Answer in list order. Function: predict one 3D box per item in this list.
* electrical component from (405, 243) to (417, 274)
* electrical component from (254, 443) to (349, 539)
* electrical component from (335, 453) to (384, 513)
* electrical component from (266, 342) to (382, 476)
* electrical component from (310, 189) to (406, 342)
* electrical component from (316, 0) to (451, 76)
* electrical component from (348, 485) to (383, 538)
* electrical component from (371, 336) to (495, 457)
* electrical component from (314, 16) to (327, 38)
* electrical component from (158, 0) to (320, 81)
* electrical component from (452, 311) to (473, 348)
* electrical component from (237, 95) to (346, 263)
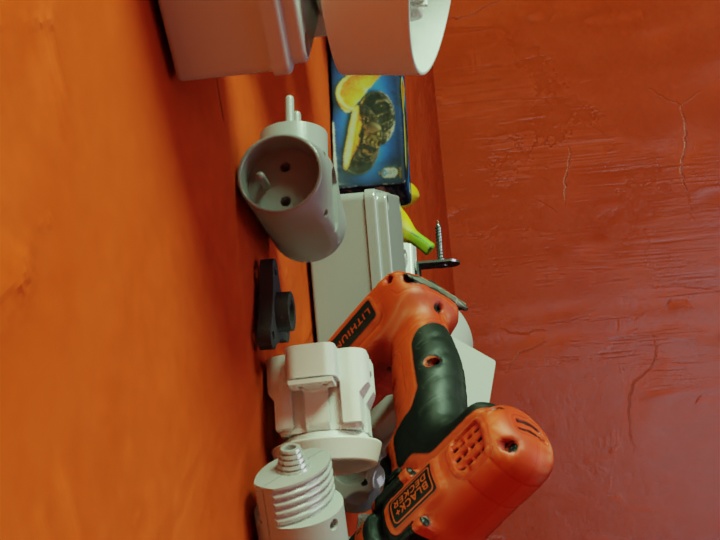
[{"bbox_3d":[0.026,-0.008,1.001,0.076,0.047,0.065,68,19,-66],"label":"electrical component"},{"bbox_3d":[-0.028,0.122,0.517,0.043,0.043,0.081,-70,154,-73],"label":"electrical component"},{"bbox_3d":[-0.002,0.139,0.708,0.062,0.043,0.043,74,14,-63],"label":"electrical component"},{"bbox_3d":[-0.019,0.076,0.566,0.078,0.058,0.057,69,15,-69],"label":"electrical component"},{"bbox_3d":[0.000,0.000,0.758,0.109,0.056,0.108,-19,105,-82],"label":"electrical component"},{"bbox_3d":[0.013,-0.132,0.457,0.099,0.064,0.099,-5,90,-83],"label":"electrical component"},{"bbox_3d":[0.015,0.172,0.661,0.066,0.047,0.076,-179,-84,-67],"label":"electrical component"},{"bbox_3d":[0.037,0.101,0.747,0.113,0.057,0.078,-51,-166,41],"label":"electrical component"},{"bbox_3d":[-0.021,-0.207,0.704,0.061,0.061,0.096,-82,166,-58],"label":"electrical component"},{"bbox_3d":[-0.052,-0.150,0.447,0.108,0.056,0.108,-84,167,-55],"label":"electrical component"},{"bbox_3d":[0.052,0.071,0.975,0.064,0.099,0.099,-71,156,-56],"label":"electrical component"},{"bbox_3d":[-0.035,-0.053,0.573,0.077,0.043,0.079,65,22,-70],"label":"electrical component"}]
